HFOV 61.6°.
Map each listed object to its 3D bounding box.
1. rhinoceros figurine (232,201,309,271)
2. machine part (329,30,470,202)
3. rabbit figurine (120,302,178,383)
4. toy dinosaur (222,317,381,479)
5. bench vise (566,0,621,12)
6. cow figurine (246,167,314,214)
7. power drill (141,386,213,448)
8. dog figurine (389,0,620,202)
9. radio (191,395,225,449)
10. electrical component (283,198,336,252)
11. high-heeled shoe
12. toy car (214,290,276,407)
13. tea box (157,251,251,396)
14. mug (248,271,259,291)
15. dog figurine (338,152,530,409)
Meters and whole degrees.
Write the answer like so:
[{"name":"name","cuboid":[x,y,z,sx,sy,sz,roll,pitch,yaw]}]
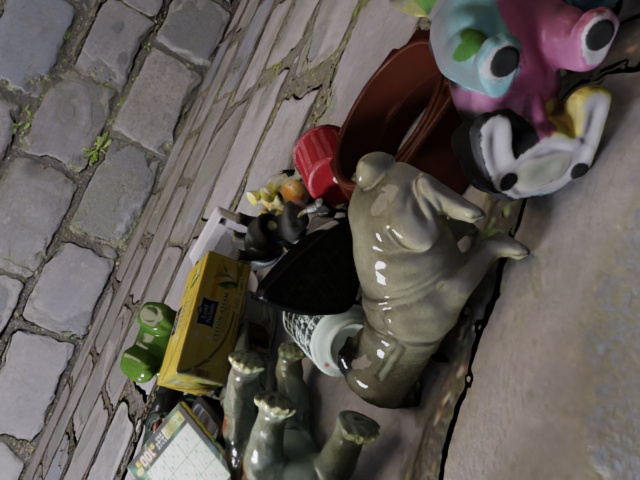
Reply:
[{"name":"rhinoceros figurine","cuboid":[-0.075,0.000,0.817,0.190,0.112,0.073,138,133,-62]},{"name":"machine part","cuboid":[0.102,-0.124,0.607,0.201,0.087,0.201,-54,26,18]},{"name":"rabbit figurine","cuboid":[-0.199,0.186,0.848,0.159,0.170,0.121,61,-131,-69]},{"name":"toy dinosaur","cuboid":[-0.049,0.222,0.547,0.405,0.131,0.192,-148,73,-75]},{"name":"bench vise","cuboid":[0.241,-0.203,0.357,0.224,0.128,0.241,-25,31,38]},{"name":"cow figurine","cuboid":[-0.046,-0.082,0.875,0.098,0.068,0.167,-43,18,-23]},{"name":"power drill","cuboid":[-0.235,0.302,0.868,0.207,0.086,0.232,-30,43,45]},{"name":"dog figurine","cuboid":[0.135,-0.159,0.450,0.108,0.191,0.219,-19,42,-1]},{"name":"radio","cuboid":[-0.159,0.328,0.700,0.131,0.073,0.229,17,81,63]},{"name":"electrical component","cuboid":[0.000,-0.003,0.712,0.078,0.045,0.102,11,73,45]},{"name":"high-heeled shoe","cuboid":[-0.010,0.019,0.558,0.145,0.248,0.086,1,98,41]},{"name":"toy car","cuboid":[-0.100,0.152,0.750,0.056,0.073,0.202,-48,29,33]},{"name":"tea box","cuboid":[-0.155,0.112,0.722,0.098,0.068,0.169,-38,37,51]},{"name":"mug","cuboid":[-0.158,0.107,0.913,0.107,0.081,0.110,123,151,-44]},{"name":"dog figurine","cuboid":[0.054,0.042,0.454,0.190,0.172,0.121,-55,15,3]}]
